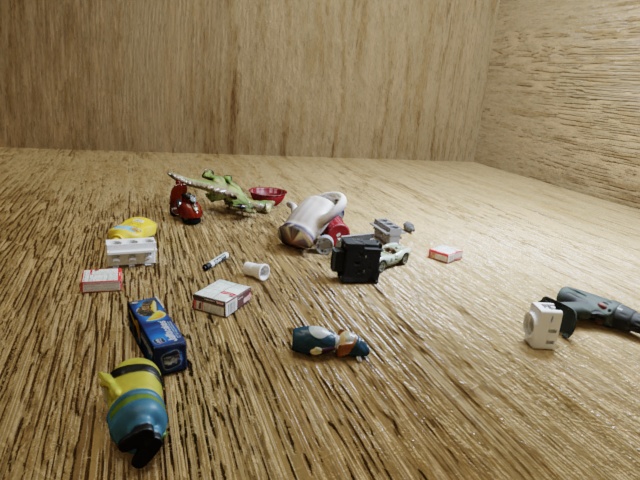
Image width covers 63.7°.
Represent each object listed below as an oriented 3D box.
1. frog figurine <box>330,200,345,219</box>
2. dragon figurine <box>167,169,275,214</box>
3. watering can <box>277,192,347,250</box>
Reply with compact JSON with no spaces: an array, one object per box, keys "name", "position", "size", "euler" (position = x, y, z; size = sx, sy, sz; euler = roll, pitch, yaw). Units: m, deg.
[{"name":"frog figurine","position":[0.006,-0.096,1.911],"size":[0.159,0.120,0.140],"euler":[-32,29,1]},{"name":"dragon figurine","position":[-0.338,-0.166,1.901],"size":[0.409,0.121,0.245],"euler":[9,14,-47]},{"name":"watering can","position":[-0.054,-0.068,1.657],"size":[0.346,0.102,0.228],"euler":[-4,39,53]}]
